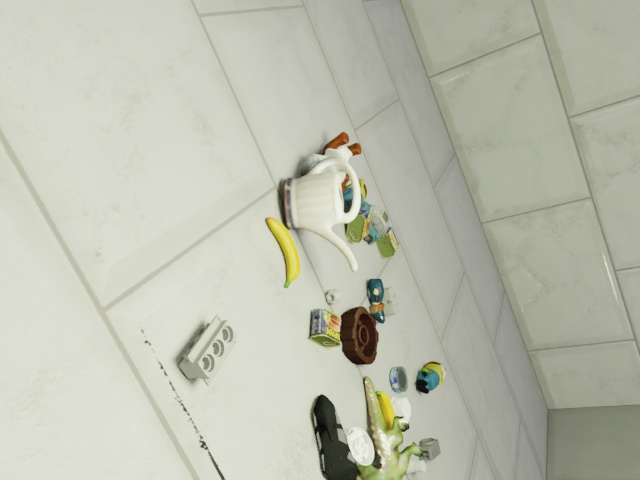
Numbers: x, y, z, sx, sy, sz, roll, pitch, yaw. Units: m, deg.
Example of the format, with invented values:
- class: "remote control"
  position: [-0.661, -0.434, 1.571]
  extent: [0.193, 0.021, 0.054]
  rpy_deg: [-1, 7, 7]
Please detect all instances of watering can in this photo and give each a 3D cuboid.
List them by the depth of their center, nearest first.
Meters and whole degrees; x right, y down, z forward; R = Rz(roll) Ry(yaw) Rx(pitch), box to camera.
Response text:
- class: "watering can"
  position: [0.004, -0.072, 1.436]
  extent: [0.224, 0.354, 0.102]
  rpy_deg: [-7, -23, 14]

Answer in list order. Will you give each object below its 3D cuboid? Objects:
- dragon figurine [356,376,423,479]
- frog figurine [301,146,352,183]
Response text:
- class: "dragon figurine"
  position: [0.174, 0.631, 1.503]
  extent: [0.120, 0.413, 0.245]
  rpy_deg: [-36, -11, 35]
- class: "frog figurine"
  position: [0.021, -0.228, 1.597]
  extent: [0.137, 0.161, 0.122]
  rpy_deg: [30, -15, -10]
